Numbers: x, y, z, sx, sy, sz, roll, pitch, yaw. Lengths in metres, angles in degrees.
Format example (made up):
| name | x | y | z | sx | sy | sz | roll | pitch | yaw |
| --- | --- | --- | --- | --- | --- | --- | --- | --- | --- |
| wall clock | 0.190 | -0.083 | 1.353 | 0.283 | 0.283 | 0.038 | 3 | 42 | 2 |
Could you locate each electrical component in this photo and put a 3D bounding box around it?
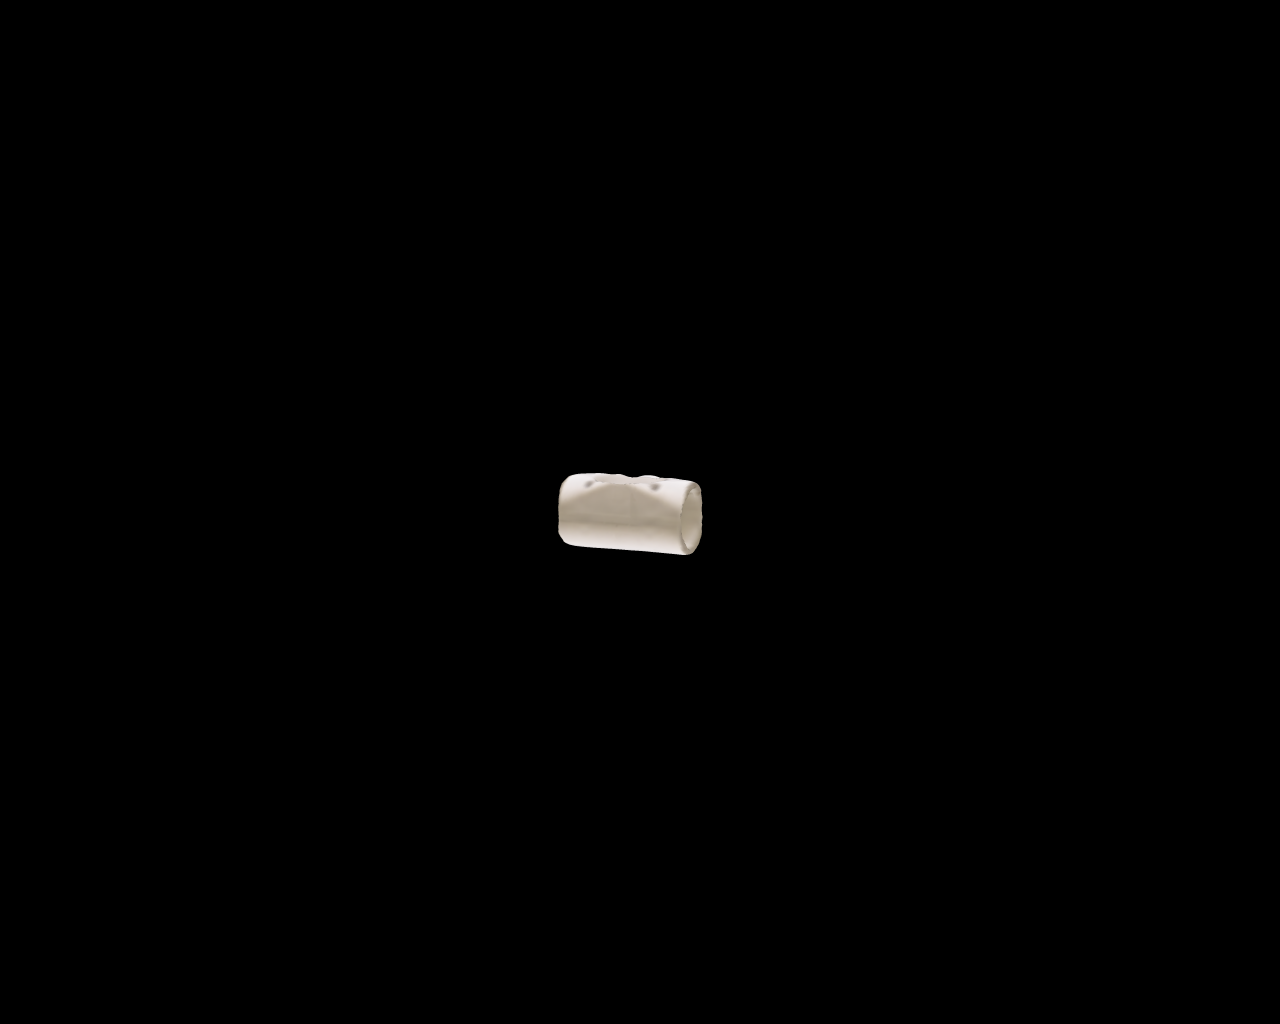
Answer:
| name | x | y | z | sx | sy | sz | roll | pitch | yaw |
| --- | --- | --- | --- | --- | --- | --- | --- | --- | --- |
| electrical component | 0.001 | -0.003 | 0.650 | 0.077 | 0.044 | 0.079 | 4 | 12 | 20 |
